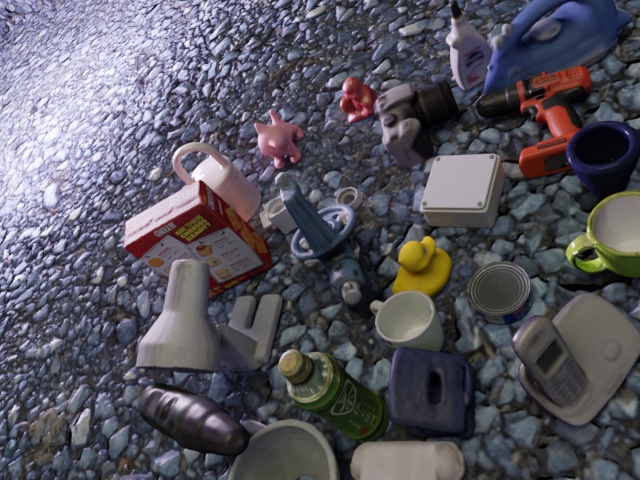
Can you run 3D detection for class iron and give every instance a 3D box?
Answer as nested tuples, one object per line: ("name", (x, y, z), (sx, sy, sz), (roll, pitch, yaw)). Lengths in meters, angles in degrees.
("iron", (0.371, -0.345, 0.955), (0.258, 0.142, 0.118), (-31, 47, 10))

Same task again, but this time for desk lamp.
("desk lamp", (-0.173, 0.137, 0.901), (0.117, 0.214, 0.203), (-7, 55, 29))

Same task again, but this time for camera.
("camera", (0.174, -0.225, 1.022), (0.136, 0.101, 0.143), (-20, 49, 19))

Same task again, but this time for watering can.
("watering can", (-0.204, -0.113, 1.117), (0.101, 0.195, 0.172), (-39, 46, 2))

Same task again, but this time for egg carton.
("egg carton", (0.106, 0.303, 0.703), (0.150, 0.070, 0.107), (-11, 53, 26))

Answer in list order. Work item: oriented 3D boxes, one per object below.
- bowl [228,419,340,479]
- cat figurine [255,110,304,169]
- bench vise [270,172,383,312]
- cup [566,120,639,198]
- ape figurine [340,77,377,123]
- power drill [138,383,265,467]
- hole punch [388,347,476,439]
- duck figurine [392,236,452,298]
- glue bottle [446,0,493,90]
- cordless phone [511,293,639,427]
("bowl", (-0.037, 0.333, 0.768), (0.167, 0.075, 0.167), (-17, 51, 22))
("cat figurine", (-0.089, -0.211, 1.169), (0.067, 0.118, 0.127), (-17, 51, 22))
("bench vise", (0.017, -0.005, 0.879), (0.121, 0.220, 0.206), (-45, 46, -3))
("cup", (0.408, -0.107, 0.791), (0.117, 0.095, 0.091), (-17, 50, 21))
("ape figurine", (0.073, -0.285, 1.136), (0.076, 0.092, 0.077), (-47, 46, -6))
("power drill", (-0.136, 0.265, 0.787), (0.228, 0.209, 0.076), (8, 63, 36))
("hole punch", (0.146, 0.195, 0.740), (0.100, 0.091, 0.108), (-9, 54, 27))
("duck figurine", (0.143, 0.040, 0.859), (0.104, 0.086, 0.077), (-46, 46, -5))
("glue bottle", (0.257, -0.347, 1.008), (0.078, 0.174, 0.037), (-35, 46, 7))
("cordless phone", (0.283, 0.115, 0.645), (0.093, 0.186, 0.148), (31, 78, 43))
